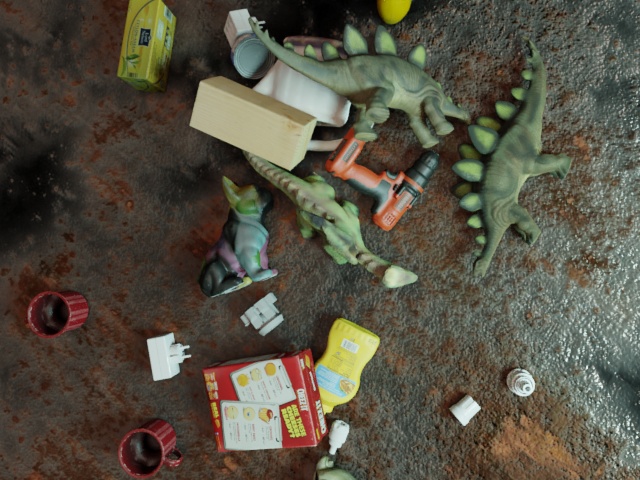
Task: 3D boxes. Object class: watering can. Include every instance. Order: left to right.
[{"bbox_3d":[-0.057,-0.299,1.025,0.348,0.224,0.104,11,0,5],"label":"watering can"}]

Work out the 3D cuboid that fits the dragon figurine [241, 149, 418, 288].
[{"bbox_3d":[0.003,-0.046,0.921,0.408,0.122,0.244,38,2,-9],"label":"dragon figurine"}]
